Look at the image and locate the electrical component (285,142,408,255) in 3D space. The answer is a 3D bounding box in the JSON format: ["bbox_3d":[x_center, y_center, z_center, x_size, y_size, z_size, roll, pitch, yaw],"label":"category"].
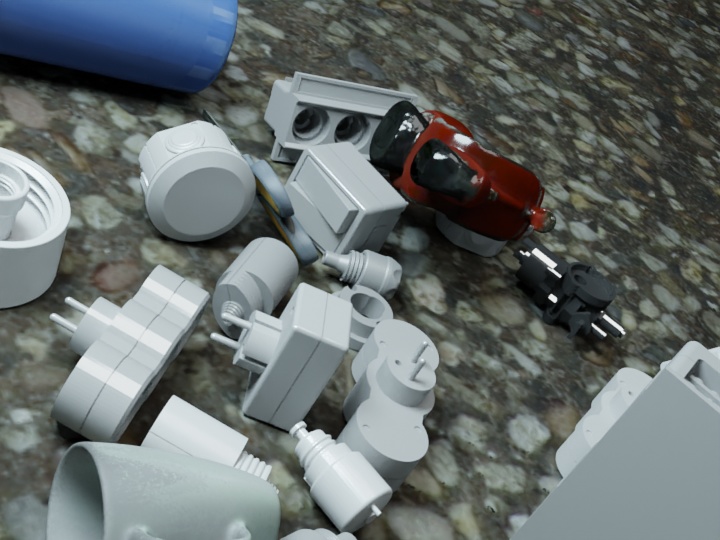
[{"bbox_3d":[-0.022,-0.059,0.872,0.061,0.061,0.096,-14,55,-48],"label":"electrical component"}]

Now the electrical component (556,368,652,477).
[{"bbox_3d":[0.206,0.113,0.823,0.052,0.073,0.138,40,34,11],"label":"electrical component"}]

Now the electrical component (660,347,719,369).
[{"bbox_3d":[0.294,0.102,0.896,0.061,0.096,0.061,8,70,-31],"label":"electrical component"}]

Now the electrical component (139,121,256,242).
[{"bbox_3d":[-0.121,-0.065,0.786,0.080,0.080,0.051,6,36,-33],"label":"electrical component"}]

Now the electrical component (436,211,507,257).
[{"bbox_3d":[0.110,-0.055,0.983,0.080,0.051,0.080,21,35,-16],"label":"electrical component"}]

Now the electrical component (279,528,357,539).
[{"bbox_3d":[-0.026,0.165,0.599,0.062,0.043,0.043,-14,55,-49],"label":"electrical component"}]

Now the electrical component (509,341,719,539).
[{"bbox_3d":[0.183,0.145,0.661,0.105,0.186,0.060,41,35,14],"label":"electrical component"}]

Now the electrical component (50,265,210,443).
[{"bbox_3d":[-0.150,0.041,0.650,0.074,0.052,0.138,30,34,-2],"label":"electrical component"}]

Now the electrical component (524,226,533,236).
[{"bbox_3d":[0.145,-0.064,1.032,0.040,0.040,0.078,9,40,-31],"label":"electrical component"}]

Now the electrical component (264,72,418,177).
[{"bbox_3d":[-0.018,-0.132,0.957,0.121,0.078,0.063,5,25,-30],"label":"electrical component"}]

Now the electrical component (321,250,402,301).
[{"bbox_3d":[0.000,0.000,0.839,0.061,0.035,0.035,20,35,-14],"label":"electrical component"}]

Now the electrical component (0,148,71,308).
[{"bbox_3d":[-0.235,-0.035,0.672,0.108,0.060,0.108,21,35,-16],"label":"electrical component"}]

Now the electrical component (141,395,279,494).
[{"bbox_3d":[-0.084,0.111,0.621,0.081,0.043,0.043,31,33,-2],"label":"electrical component"}]

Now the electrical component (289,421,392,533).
[{"bbox_3d":[-0.015,0.125,0.660,0.078,0.040,0.040,47,36,22],"label":"electrical component"}]

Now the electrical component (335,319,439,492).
[{"bbox_3d":[0.027,0.078,0.723,0.052,0.073,0.138,26,34,-8],"label":"electrical component"}]

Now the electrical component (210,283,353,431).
[{"bbox_3d":[-0.057,0.049,0.685,0.076,0.083,0.047,24,34,-13],"label":"electrical component"}]

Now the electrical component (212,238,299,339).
[{"bbox_3d":[-0.077,0.014,0.750,0.043,0.043,0.081,32,34,0],"label":"electrical component"}]
